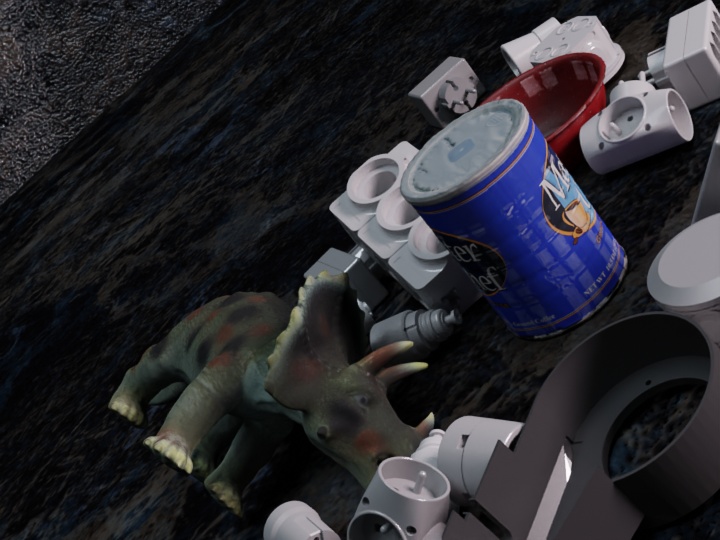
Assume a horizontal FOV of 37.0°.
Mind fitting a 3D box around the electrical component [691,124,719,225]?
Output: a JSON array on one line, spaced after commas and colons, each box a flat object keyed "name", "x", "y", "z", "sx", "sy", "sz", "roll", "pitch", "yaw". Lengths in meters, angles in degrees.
[{"name": "electrical component", "x": 0.256, "y": -0.054, "z": 0.674, "sx": 0.076, "sy": 0.083, "sz": 0.047, "roll": 17, "pitch": 51, "yaw": 17}]

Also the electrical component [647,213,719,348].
[{"name": "electrical component", "x": 0.218, "y": 0.006, "z": 0.641, "sx": 0.080, "sy": 0.051, "sz": 0.080, "roll": -33, "pitch": 25, "yaw": 17}]

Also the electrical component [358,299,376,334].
[{"name": "electrical component", "x": -0.019, "y": 0.052, "z": 0.926, "sx": 0.065, "sy": 0.044, "sz": 0.044, "roll": -37, "pitch": 23, "yaw": -5}]

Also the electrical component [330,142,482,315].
[{"name": "electrical component", "x": 0.051, "y": -0.036, "z": 0.892, "sx": 0.089, "sy": 0.061, "sz": 0.150, "roll": -42, "pitch": 43, "yaw": -4}]

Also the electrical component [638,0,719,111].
[{"name": "electrical component", "x": 0.263, "y": -0.170, "z": 0.888, "sx": 0.076, "sy": 0.047, "sz": 0.083, "roll": -23, "pitch": 29, "yaw": 35}]

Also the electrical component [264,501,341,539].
[{"name": "electrical component", "x": -0.038, "y": 0.183, "z": 0.726, "sx": 0.040, "sy": 0.040, "sz": 0.046, "roll": -47, "pitch": 30, "yaw": -14}]

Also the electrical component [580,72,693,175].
[{"name": "electrical component", "x": 0.219, "y": -0.124, "z": 0.860, "sx": 0.077, "sy": 0.044, "sz": 0.079, "roll": -21, "pitch": 51, "yaw": 37}]

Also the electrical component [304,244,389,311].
[{"name": "electrical component", "x": 0.000, "y": 0.000, "z": 0.980, "sx": 0.076, "sy": 0.047, "sz": 0.066, "roll": -45, "pitch": 24, "yaw": -11}]

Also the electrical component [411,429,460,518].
[{"name": "electrical component", "x": 0.046, "y": 0.133, "z": 0.686, "sx": 0.040, "sy": 0.040, "sz": 0.078, "roll": -27, "pitch": 27, "yaw": 28}]

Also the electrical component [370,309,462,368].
[{"name": "electrical component", "x": 0.044, "y": 0.050, "z": 0.836, "sx": 0.078, "sy": 0.040, "sz": 0.040, "roll": -25, "pitch": 28, "yaw": 31}]

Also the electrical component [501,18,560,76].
[{"name": "electrical component", "x": 0.186, "y": -0.233, "z": 1.124, "sx": 0.065, "sy": 0.044, "sz": 0.044, "roll": -33, "pitch": 24, "yaw": 5}]

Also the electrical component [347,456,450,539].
[{"name": "electrical component", "x": 0.036, "y": 0.161, "z": 0.625, "sx": 0.079, "sy": 0.077, "sz": 0.044, "roll": 27, "pitch": 24, "yaw": 27}]

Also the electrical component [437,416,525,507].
[{"name": "electrical component", "x": 0.082, "y": 0.116, "z": 0.646, "sx": 0.047, "sy": 0.055, "sz": 0.055, "roll": -6, "pitch": 41, "yaw": 47}]

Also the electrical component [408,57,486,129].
[{"name": "electrical component", "x": 0.102, "y": -0.190, "z": 1.163, "sx": 0.066, "sy": 0.047, "sz": 0.077, "roll": -42, "pitch": 24, "yaw": -5}]

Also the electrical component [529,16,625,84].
[{"name": "electrical component", "x": 0.205, "y": -0.200, "z": 1.021, "sx": 0.080, "sy": 0.051, "sz": 0.080, "roll": -33, "pitch": 24, "yaw": 17}]
